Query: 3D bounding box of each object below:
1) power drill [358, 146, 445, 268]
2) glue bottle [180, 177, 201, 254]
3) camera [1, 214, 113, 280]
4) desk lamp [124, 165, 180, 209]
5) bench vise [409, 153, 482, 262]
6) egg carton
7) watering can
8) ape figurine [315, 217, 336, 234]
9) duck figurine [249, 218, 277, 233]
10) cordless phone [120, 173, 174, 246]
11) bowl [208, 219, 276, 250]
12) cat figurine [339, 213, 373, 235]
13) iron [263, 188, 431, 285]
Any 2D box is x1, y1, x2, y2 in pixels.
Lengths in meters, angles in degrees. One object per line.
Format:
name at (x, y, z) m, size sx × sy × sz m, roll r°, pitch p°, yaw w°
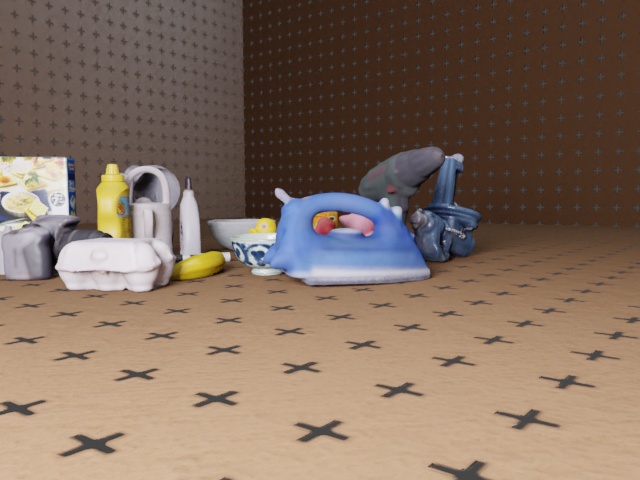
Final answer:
power drill at (0.142, -0.051, 1.003) m, size 0.076 × 0.208 × 0.229 m, roll -2°, pitch 5°, yaw -26°
glue bottle at (-0.277, -0.047, 1.212) m, size 0.037 × 0.173 × 0.078 m, roll -2°, pitch 5°, yaw -25°
camera at (-0.421, 0.009, 0.945) m, size 0.136 × 0.101 × 0.143 m, roll 0°, pitch 4°, yaw 9°
desk lamp at (-0.444, -0.084, 1.448) m, size 0.118 × 0.213 × 0.202 m, roll -4°, pitch 5°, yaw -38°
bench vise at (0.261, -0.068, 1.162) m, size 0.121 × 0.220 × 0.208 m, roll 2°, pitch 5°, yaw 24°
egg carton at (-0.287, 0.034, 0.810) m, size 0.150 × 0.069 × 0.107 m, roll 0°, pitch 4°, yaw 9°
watering can at (-0.363, -0.056, 1.190) m, size 0.101 × 0.194 × 0.172 m, roll -4°, pitch 6°, yaw -42°
ape figurine at (0.010, 0.004, 1.058) m, size 0.076 × 0.092 × 0.078 m, roll 2°, pitch 5°, yaw 30°
duck figurine at (-0.108, -0.003, 1.195) m, size 0.105 × 0.086 × 0.077 m, roll -4°, pitch 6°, yaw -44°
cordless phone at (-0.406, -0.058, 1.288) m, size 0.148 × 0.185 × 0.094 m, roll -1°, pitch 4°, yaw -11°
bowl at (-0.191, -0.013, 1.415) m, size 0.167 × 0.075 × 0.167 m, roll 0°, pitch 4°, yaw 0°
cat figurine at (0.106, -0.021, 1.218) m, size 0.127 × 0.118 × 0.067 m, roll 2°, pitch 5°, yaw 31°
iron at (0.047, -0.007, 0.867) m, size 0.259 × 0.141 × 0.118 m, roll -1°, pitch 4°, yaw -14°
